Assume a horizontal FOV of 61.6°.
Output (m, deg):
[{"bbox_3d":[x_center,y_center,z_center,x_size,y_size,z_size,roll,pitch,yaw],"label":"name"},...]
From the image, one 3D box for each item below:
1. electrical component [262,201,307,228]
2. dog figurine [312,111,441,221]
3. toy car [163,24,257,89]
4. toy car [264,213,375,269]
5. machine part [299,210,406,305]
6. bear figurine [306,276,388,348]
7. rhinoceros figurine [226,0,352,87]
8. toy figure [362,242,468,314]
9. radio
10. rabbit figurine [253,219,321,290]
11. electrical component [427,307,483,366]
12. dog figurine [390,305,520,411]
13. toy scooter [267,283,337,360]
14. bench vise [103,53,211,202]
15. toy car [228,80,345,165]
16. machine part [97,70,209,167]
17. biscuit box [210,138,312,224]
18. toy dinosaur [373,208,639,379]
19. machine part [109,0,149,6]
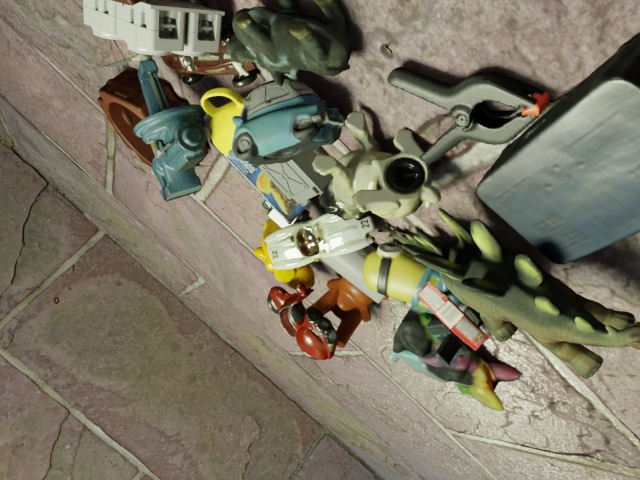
[{"bbox_3d":[-0.066,-0.055,1.028,0.102,0.045,0.078,36,115,3],"label":"electrical component"},{"bbox_3d":[0.081,-0.065,0.749,0.172,0.121,0.190,43,170,19],"label":"dog figurine"},{"bbox_3d":[-0.174,-0.273,0.807,0.202,0.053,0.089,20,147,41],"label":"toy car"},{"bbox_3d":[-0.002,-0.003,0.898,0.202,0.056,0.073,-17,91,28],"label":"toy car"},{"bbox_3d":[0.061,0.034,0.962,0.243,0.079,0.079,37,157,6],"label":"machine part"},{"bbox_3d":[0.055,0.126,1.077,0.120,0.132,0.195,42,163,6],"label":"bear figurine"},{"bbox_3d":[-0.042,-0.241,0.649,0.191,0.073,0.112,19,160,37],"label":"rhinoceros figurine"},{"bbox_3d":[0.154,0.068,0.861,0.180,0.089,0.082,29,164,17],"label":"toy figure"},{"bbox_3d":[0.256,-0.070,0.493,0.131,0.073,0.229,40,155,2],"label":"radio"},{"bbox_3d":[-0.067,0.043,1.121,0.163,0.122,0.173,30,156,35],"label":"rabbit figurine"},{"bbox_3d":[0.219,0.154,0.884,0.075,0.119,0.048,43,153,-11],"label":"electrical component"},{"bbox_3d":[0.247,0.209,0.965,0.219,0.108,0.191,27,151,19],"label":"dog figurine"},{"bbox_3d":[-0.027,0.149,1.050,0.184,0.075,0.135,47,144,9],"label":"toy scooter"},{"bbox_3d":[-0.259,-0.195,0.905,0.240,0.129,0.224,70,162,-2],"label":"bench vise"},{"bbox_3d":[-0.053,-0.164,0.728,0.162,0.109,0.103,-17,87,33],"label":"toy car"},{"bbox_3d":[-0.332,-0.230,1.079,0.201,0.087,0.201,26,151,30],"label":"machine part"},{"bbox_3d":[-0.104,-0.120,0.940,0.202,0.059,0.063,46,180,-13],"label":"biscuit box"},{"bbox_3d":[0.210,0.044,0.679,0.198,0.105,0.472,38,174,-20],"label":"toy dinosaur"},{"bbox_3d":[-0.216,-0.352,0.586,0.056,0.179,0.179,27,153,22],"label":"machine part"}]
